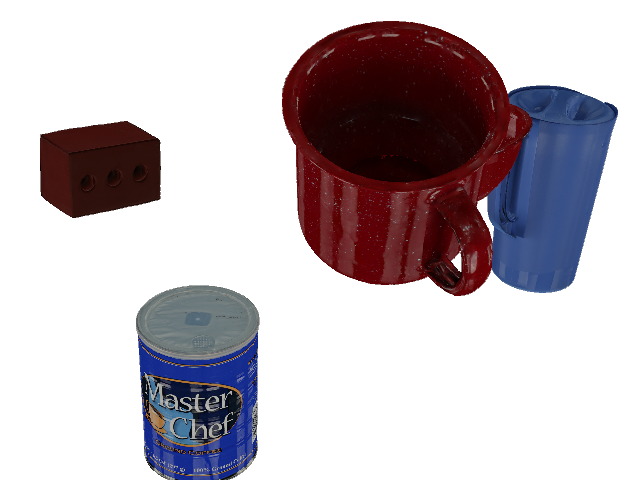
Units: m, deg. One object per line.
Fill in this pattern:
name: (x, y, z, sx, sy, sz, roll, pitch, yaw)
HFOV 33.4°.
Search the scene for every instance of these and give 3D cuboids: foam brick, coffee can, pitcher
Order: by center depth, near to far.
foam brick: (-0.169, -0.056, 0.820, 0.078, 0.053, 0.051, -15, 32, -35)
coffee can: (-0.104, 0.124, 0.922, 0.103, 0.140, 0.103, 2, 30, -1)
pitcher: (0.271, -0.059, 1.317, 0.149, 0.243, 0.145, 5, 27, 1)

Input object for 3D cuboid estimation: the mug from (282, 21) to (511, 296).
mug: (0.037, -0.025, 0.460, 0.093, 0.117, 0.081, -27, -30, -18)

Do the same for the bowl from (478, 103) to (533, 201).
bowl: (0.097, -0.067, 0.890, 0.162, 0.055, 0.162, -9, 24, 4)
